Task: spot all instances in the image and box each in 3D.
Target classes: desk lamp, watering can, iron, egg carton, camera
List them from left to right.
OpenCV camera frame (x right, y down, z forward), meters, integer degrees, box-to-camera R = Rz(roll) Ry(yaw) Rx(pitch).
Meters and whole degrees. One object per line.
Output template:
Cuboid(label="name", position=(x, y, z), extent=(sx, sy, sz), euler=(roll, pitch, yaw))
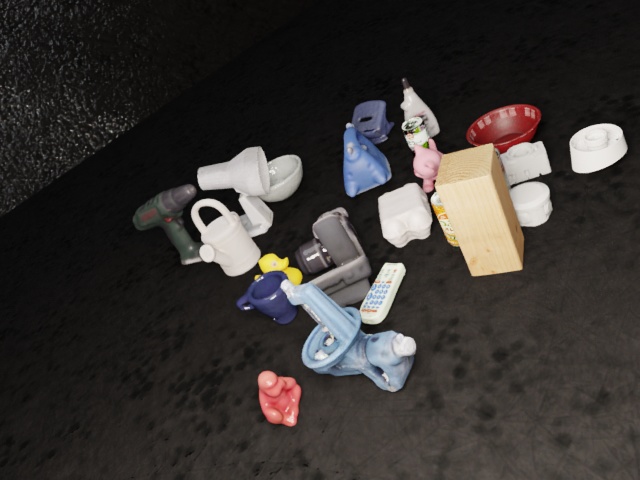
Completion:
Cuboid(label="watering can", position=(-0.228, -0.012, 1.345), extent=(0.101, 0.194, 0.172), euler=(-27, 32, 6))
Cuboid(label="desk lamp", position=(-0.198, -0.116, 1.447), extent=(0.203, 0.214, 0.118), euler=(-21, 33, 16))
Cuboid(label="camera", position=(0.011, 0.004, 1.216), extent=(0.136, 0.101, 0.143), euler=(-27, 32, 6))
Cuboid(label="iron", position=(0.094, -0.220, 1.422), extent=(0.118, 0.142, 0.258), euler=(-22, 33, 13))
Cuboid(label="egg carton", position=(0.177, -0.054, 1.191), extent=(0.107, 0.070, 0.150), euler=(-22, 33, 14))

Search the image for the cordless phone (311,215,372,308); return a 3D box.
Cuboid(label="cordless phone", position=(0.010, 0.041, 1.084), extent=(0.147, 0.185, 0.094), euler=(-29, 32, 2))

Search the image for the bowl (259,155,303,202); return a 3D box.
Cuboid(label="bowl", position=(-0.111, -0.155, 1.564), extent=(0.167, 0.075, 0.167), euler=(-21, 33, 15))

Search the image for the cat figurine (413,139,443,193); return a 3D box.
Cuboid(label="cat figurine", position=(0.242, -0.171, 1.255), extent=(0.067, 0.118, 0.128), euler=(-10, 37, 30))

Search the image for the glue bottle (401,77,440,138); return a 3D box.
Cuboid(label="glue bottle", position=(0.236, -0.326, 1.422), extent=(0.078, 0.173, 0.037), euler=(-32, 32, -3))

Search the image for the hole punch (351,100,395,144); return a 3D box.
Cuboid(label="hole punch", position=(0.138, -0.322, 1.576), extent=(0.108, 0.091, 0.101), euler=(-2, 42, 38))

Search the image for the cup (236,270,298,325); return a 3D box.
Cuboid(label="cup", position=(-0.097, 0.128, 1.138), extent=(0.117, 0.095, 0.091), euler=(-27, 32, 6))

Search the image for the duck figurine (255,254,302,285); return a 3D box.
Cuboid(label="duck figurine", position=(-0.101, 0.069, 1.232), extent=(0.104, 0.086, 0.077), euler=(-16, 35, 22))

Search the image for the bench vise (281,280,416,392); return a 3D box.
Cuboid(label="bench vise", position=(0.043, 0.134, 0.895), extent=(0.207, 0.220, 0.121), euler=(-15, 35, 23))

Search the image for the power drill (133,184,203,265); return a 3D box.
Cuboid(label="power drill", position=(-0.363, -0.039, 1.481), extent=(0.229, 0.209, 0.075), euler=(-12, 36, 27))

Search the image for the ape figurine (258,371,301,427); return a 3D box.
Cuboid(label="ape figurine", position=(-0.073, 0.253, 0.945), extent=(0.078, 0.092, 0.075), euler=(-43, 34, -20))
